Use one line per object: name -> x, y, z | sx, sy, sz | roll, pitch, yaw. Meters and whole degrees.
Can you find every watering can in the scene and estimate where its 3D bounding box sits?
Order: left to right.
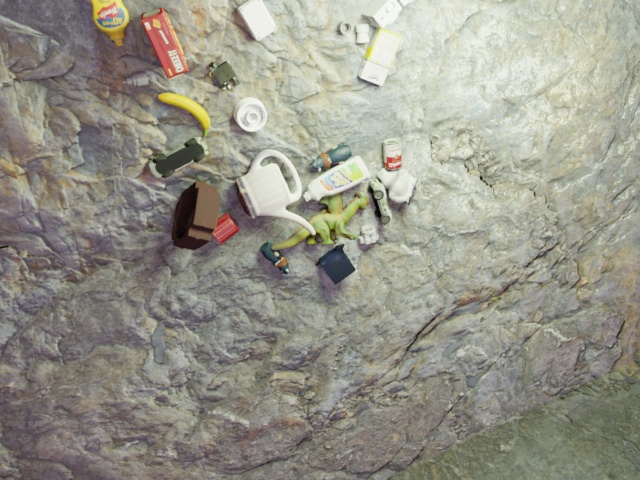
watering can -> -0.162, -0.141, 1.814 | 0.225, 0.104, 0.345 | -23, 99, -6

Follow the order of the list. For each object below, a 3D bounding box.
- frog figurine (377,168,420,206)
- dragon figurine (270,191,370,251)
frog figurine -> 0.295, -0.216, 1.984 | 0.160, 0.125, 0.134 | 24, 120, 10
dragon figurine -> 0.006, -0.098, 1.943 | 0.411, 0.123, 0.241 | -8, 100, -18
